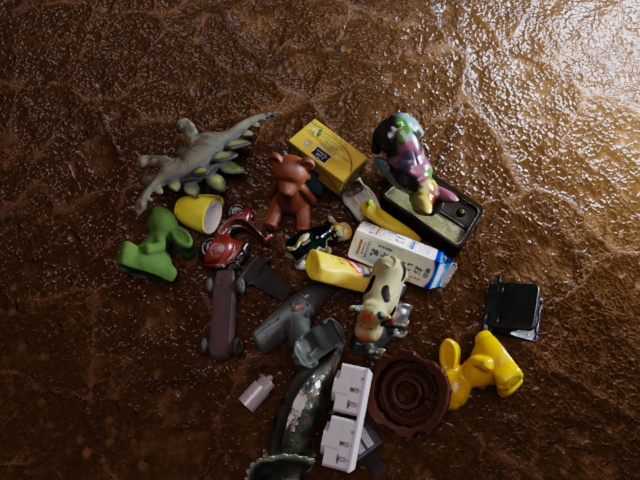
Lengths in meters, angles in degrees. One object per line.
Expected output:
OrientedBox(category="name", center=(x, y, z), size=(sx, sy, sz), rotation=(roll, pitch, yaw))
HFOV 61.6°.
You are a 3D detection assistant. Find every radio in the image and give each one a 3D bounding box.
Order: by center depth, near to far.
OrientedBox(category="radio", center=(0.266, -0.076, 1.283), size=(0.230, 0.073, 0.131), rotation=(37, 72, 15))

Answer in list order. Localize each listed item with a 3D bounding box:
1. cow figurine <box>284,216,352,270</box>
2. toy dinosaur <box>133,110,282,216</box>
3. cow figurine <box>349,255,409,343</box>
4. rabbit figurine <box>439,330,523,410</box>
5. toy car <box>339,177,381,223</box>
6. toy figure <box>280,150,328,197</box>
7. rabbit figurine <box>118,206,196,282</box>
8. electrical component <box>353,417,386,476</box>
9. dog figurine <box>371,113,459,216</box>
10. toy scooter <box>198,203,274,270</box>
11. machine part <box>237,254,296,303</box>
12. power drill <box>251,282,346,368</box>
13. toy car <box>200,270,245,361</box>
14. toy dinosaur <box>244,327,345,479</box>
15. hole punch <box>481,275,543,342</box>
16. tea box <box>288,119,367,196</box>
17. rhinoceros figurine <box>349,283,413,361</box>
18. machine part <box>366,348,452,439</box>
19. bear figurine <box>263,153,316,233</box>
OrientedBox(category="cow figurine", center=(-0.003, -0.006, 1.247), size=(0.167, 0.098, 0.068), rotation=(-30, 64, -11))
OrientedBox(category="toy dinosaur", center=(-0.278, -0.210, 1.319), size=(0.199, 0.105, 0.471), rotation=(25, 56, 19))
OrientedBox(category="cow figurine", center=(0.124, 0.121, 1.104), size=(0.086, 0.127, 0.195), rotation=(14, 65, 21))
OrientedBox(category="rabbit figurine", center=(0.312, 0.276, 1.118), size=(0.173, 0.121, 0.162), rotation=(-39, 69, 6))
OrientedBox(category="toy car", center=(0.074, -0.128, 1.318), size=(0.073, 0.056, 0.202), rotation=(-29, 70, -10))
OrientedBox(category="toy figure", center=(-0.047, -0.167, 1.332), size=(0.155, 0.064, 0.058), rotation=(38, 67, 18))
OrientedBox(category="rabbit figurine", center=(-0.369, 0.003, 1.236), size=(0.159, 0.121, 0.170), rotation=(12, 71, -1))
OrientedBox(category="electrical component", center=(0.088, 0.420, 1.093), size=(0.075, 0.047, 0.119), rotation=(-29, 68, -9))
OrientedBox(category="dog figurine", center=(0.213, -0.155, 1.192), size=(0.108, 0.191, 0.219), rotation=(-23, 51, -16))
OrientedBox(category="toy scooter", center=(-0.190, 0.003, 1.257), size=(0.135, 0.075, 0.184), rotation=(24, 66, 15))
OrientedBox(category="machine part", center=(-0.118, 0.093, 1.240), size=(0.139, 0.039, 0.084), rotation=(37, 67, 17))
OrientedBox(category="power drill", center=(-0.026, 0.170, 1.130), size=(0.232, 0.085, 0.207), rotation=(-33, 28, -13))
OrientedBox(category="toy car", center=(-0.215, 0.167, 1.201), size=(0.089, 0.053, 0.202), rotation=(-4, 71, 11))
OrientedBox(category="toy dinosaur", center=(-0.034, 0.336, 1.053), size=(0.131, 0.192, 0.405), rotation=(16, 70, 5))
OrientedBox(category="hole punch", center=(0.429, 0.158, 1.187), size=(0.116, 0.092, 0.142), rotation=(3, 67, 36))
OrientedBox(category="tea box", center=(0.016, -0.197, 1.280), size=(0.170, 0.068, 0.098), rotation=(38, 65, 14))
OrientedBox(category="rhinoceros figurine", center=(0.140, 0.177, 1.186), size=(0.112, 0.073, 0.190), rotation=(30, 72, 24))
OrientedBox(category="machine part", center=(0.181, 0.313, 1.100), size=(0.180, 0.056, 0.179), rotation=(-7, 72, 22))
OrientedBox(category="bear figurine", center=(-0.069, -0.107, 1.237), size=(0.120, 0.195, 0.132), rotation=(10, 69, 2))
